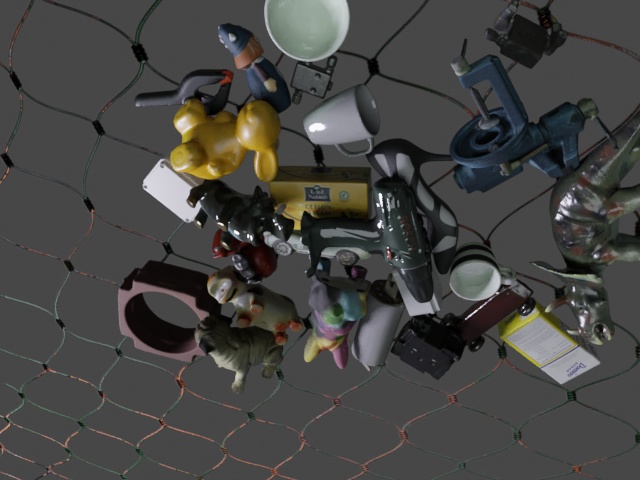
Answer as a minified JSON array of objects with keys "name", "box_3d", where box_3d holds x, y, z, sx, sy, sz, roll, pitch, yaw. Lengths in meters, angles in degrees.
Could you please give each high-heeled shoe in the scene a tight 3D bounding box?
[{"name":"high-heeled shoe","box_3d":[0.154,-0.048,0.901,0.145,0.086,0.248,-2,113,6]}]

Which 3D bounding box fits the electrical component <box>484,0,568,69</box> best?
[{"name":"electrical component","box_3d":[0.282,-0.283,0.734,0.102,0.078,0.045,30,148,-2]}]

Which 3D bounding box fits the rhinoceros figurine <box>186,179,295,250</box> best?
[{"name":"rhinoceros figurine","box_3d":[-0.131,-0.043,0.893,0.191,0.112,0.073,26,145,25]}]

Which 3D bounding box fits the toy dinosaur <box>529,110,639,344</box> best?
[{"name":"toy dinosaur","box_3d":[0.428,-0.040,0.838,0.192,0.131,0.404,-6,115,16]}]

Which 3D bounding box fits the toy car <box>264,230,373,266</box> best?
[{"name":"toy car","box_3d":[-0.002,-0.003,0.973,0.202,0.073,0.056,9,128,6]}]

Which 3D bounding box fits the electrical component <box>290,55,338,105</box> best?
[{"name":"electrical component","box_3d":[-0.011,-0.250,0.842,0.063,0.021,0.094,21,124,-3]}]

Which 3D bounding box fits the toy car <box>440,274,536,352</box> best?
[{"name":"toy car","box_3d":[0.313,0.136,1.010,0.089,0.053,0.202,37,127,-1]}]

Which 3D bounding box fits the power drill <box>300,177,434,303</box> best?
[{"name":"power drill","box_3d":[0.076,0.016,0.881,0.207,0.086,0.231,-3,119,15]}]

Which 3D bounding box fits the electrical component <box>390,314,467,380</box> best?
[{"name":"electrical component","box_3d":[0.208,0.212,1.056,0.115,0.058,0.134,31,144,9]}]

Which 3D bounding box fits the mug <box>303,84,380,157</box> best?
[{"name":"mug","box_3d":[0.035,-0.182,0.850,0.107,0.081,0.109,-8,128,30]}]

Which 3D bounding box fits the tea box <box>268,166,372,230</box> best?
[{"name":"tea box","box_3d":[0.004,-0.072,0.930,0.170,0.068,0.098,2,123,12]}]

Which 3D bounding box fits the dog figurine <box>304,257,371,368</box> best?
[{"name":"dog figurine","box_3d":[0.026,0.156,1.017,0.108,0.192,0.219,8,109,-1]}]

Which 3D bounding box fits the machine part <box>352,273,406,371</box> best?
[{"name":"machine part","box_3d":[0.115,0.164,1.057,0.079,0.079,0.243,14,126,3]}]

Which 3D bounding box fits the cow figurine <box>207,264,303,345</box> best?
[{"name":"cow figurine","box_3d":[-0.132,0.114,1.060,0.195,0.127,0.085,30,112,-27]}]

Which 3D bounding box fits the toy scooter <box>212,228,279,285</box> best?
[{"name":"toy scooter","box_3d":[-0.142,0.015,0.978,0.075,0.135,0.183,-18,119,20]}]

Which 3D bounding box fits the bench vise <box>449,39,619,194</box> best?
[{"name":"bench vise","box_3d":[0.273,-0.174,0.771,0.224,0.129,0.240,-23,125,30]}]

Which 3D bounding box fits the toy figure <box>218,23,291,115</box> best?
[{"name":"toy figure","box_3d":[-0.100,-0.266,0.828,0.064,0.058,0.154,-3,129,43]}]

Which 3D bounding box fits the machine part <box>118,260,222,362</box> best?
[{"name":"machine part","box_3d":[-0.314,0.150,1.134,0.201,0.087,0.201,14,123,3]}]

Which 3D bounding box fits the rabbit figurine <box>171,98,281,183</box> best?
[{"name":"rabbit figurine","box_3d":[-0.128,-0.154,0.849,0.173,0.122,0.162,-22,141,31]}]

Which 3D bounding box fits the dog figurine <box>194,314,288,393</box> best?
[{"name":"dog figurine","box_3d":[-0.152,0.197,1.079,0.121,0.172,0.190,35,151,31]}]
